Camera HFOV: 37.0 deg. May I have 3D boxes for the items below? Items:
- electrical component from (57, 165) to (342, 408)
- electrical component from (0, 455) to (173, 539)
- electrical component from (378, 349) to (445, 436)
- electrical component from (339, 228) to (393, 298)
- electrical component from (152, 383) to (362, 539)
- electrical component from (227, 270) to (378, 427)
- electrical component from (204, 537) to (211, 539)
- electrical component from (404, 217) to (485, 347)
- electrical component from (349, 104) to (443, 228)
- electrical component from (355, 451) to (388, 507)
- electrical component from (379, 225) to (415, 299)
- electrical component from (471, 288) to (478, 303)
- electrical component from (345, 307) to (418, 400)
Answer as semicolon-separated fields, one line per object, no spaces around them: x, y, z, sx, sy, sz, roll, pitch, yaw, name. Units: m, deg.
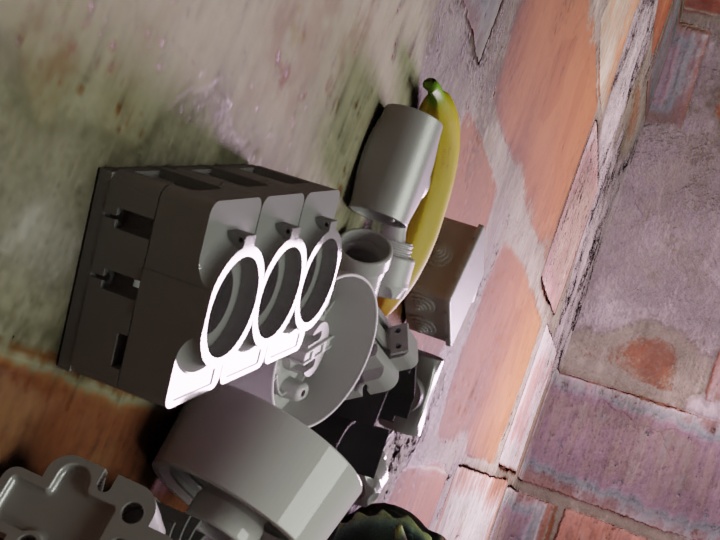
-0.065;0.001;0.508;0.150;0.062;0.089;-17;124;-70;electrical component
-0.113;0.116;0.450;0.057;0.078;0.058;97;17;-62;electrical component
0.044;0.115;1.016;0.079;0.043;0.077;8;100;-73;electrical component
0.000;0.000;0.759;0.040;0.040;0.046;-54;162;-46;electrical component
-0.060;0.115;0.574;0.060;0.108;0.108;-57;159;-25;electrical component
-0.037;0.043;0.639;0.099;0.064;0.099;18;90;-74;electrical component
-0.087;0.188;0.666;0.077;0.044;0.079;79;33;-60;electrical component
0.078;0.009;1.001;0.099;0.048;0.099;81;31;-57;electrical component
0.029;-0.069;0.770;0.079;0.043;0.077;41;69;-73;electrical component
0.005;0.180;0.959;0.062;0.043;0.043;-42;147;-61;electrical component
0.021;-0.011;0.806;0.043;0.043;0.062;0;106;-73;electrical component
0.097;0.026;1.097;0.040;0.040;0.078;-12;120;-71;electrical component
-0.006;0.050;0.740;0.057;0.078;0.058;54;28;-47;electrical component
